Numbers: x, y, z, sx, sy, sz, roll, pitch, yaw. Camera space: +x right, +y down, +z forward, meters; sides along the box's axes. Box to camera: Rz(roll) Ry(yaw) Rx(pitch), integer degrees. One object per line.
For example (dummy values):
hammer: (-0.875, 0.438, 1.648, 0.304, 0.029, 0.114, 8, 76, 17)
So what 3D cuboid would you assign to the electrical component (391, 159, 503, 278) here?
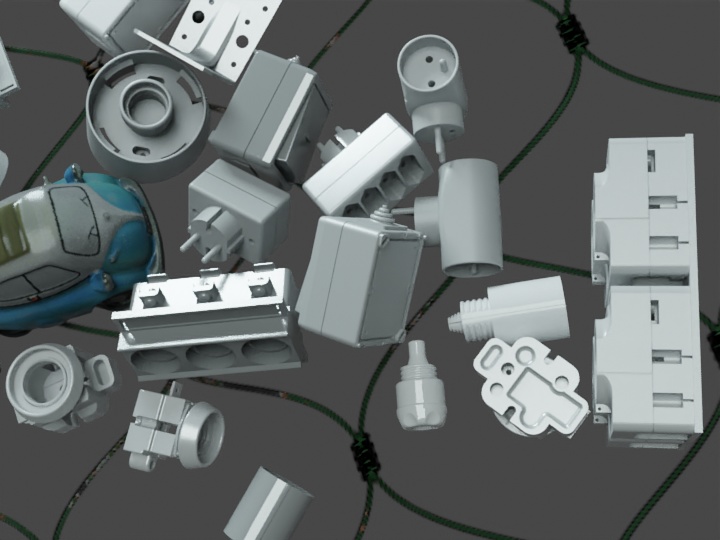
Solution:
electrical component: (0.061, -0.035, 0.774, 0.079, 0.043, 0.077, -4, 75, 10)

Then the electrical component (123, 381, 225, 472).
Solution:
electrical component: (-0.131, 0.115, 0.769, 0.055, 0.048, 0.066, 9, 77, 21)

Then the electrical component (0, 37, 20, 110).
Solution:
electrical component: (-0.338, -0.186, 0.878, 0.079, 0.063, 0.121, -26, 72, 3)

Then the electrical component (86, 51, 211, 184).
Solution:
electrical component: (-0.166, -0.119, 0.837, 0.099, 0.064, 0.099, 1, 80, -7)

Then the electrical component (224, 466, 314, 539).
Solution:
electrical component: (-0.070, 0.181, 0.741, 0.043, 0.043, 0.081, 28, 82, 16)

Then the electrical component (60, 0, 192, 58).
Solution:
electrical component: (-0.184, -0.222, 0.860, 0.061, 0.061, 0.096, 37, 84, 17)

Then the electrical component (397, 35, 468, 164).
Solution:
electrical component: (0.056, -0.117, 0.779, 0.043, 0.077, 0.079, -7, 75, 9)

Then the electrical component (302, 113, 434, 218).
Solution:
electrical component: (-0.004, -0.078, 0.796, 0.083, 0.047, 0.075, -41, 57, -1)

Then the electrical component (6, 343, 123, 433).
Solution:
electrical component: (-0.222, 0.085, 0.787, 0.078, 0.057, 0.058, -24, 72, 4)

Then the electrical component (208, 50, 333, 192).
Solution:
electrical component: (-0.059, -0.115, 0.808, 0.061, 0.061, 0.096, 23, 81, 15)

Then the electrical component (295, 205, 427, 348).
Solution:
electrical component: (0.000, 0.000, 0.748, 0.061, 0.062, 0.096, 17, 100, 32)

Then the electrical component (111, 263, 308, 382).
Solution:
electrical component: (-0.105, 0.038, 0.773, 0.121, 0.078, 0.063, -6, 53, 9)

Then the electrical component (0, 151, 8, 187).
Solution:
electrical component: (-0.331, -0.070, 0.821, 0.108, 0.060, 0.108, -24, 39, 22)

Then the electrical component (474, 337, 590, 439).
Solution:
electrical component: (0.116, 0.082, 0.725, 0.078, 0.057, 0.058, 36, 84, 17)

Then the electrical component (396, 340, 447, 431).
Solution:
electrical component: (0.042, 0.080, 0.752, 0.035, 0.035, 0.061, -6, 72, 9)

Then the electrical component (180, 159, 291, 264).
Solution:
electrical component: (-0.099, -0.032, 0.784, 0.066, 0.047, 0.076, 27, 49, 16)

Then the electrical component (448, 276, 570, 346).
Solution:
electrical component: (0.102, 0.032, 0.748, 0.081, 0.043, 0.043, -9, 74, 8)

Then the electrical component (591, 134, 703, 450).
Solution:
electrical component: (0.184, 0.018, 0.704, 0.060, 0.105, 0.186, 0, 75, 11)
